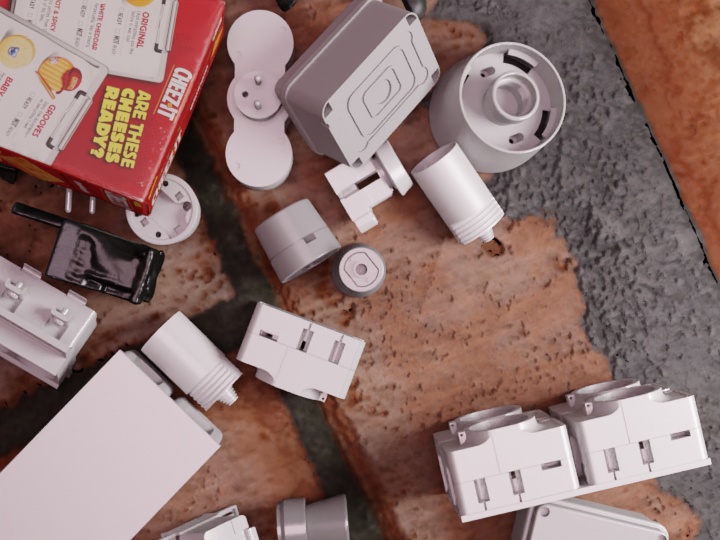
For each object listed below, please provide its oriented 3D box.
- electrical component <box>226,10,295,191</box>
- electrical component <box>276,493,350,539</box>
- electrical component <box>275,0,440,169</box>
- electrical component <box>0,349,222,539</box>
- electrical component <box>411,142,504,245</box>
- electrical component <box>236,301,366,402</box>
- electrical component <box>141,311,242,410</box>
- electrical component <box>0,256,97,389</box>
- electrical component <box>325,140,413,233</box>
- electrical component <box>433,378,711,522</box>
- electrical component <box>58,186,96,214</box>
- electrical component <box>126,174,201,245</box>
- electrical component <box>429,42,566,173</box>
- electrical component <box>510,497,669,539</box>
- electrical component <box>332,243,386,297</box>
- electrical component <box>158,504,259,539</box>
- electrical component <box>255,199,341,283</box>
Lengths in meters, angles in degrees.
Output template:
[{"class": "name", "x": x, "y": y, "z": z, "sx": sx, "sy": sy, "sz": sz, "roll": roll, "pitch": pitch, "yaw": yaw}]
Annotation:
[{"class": "electrical component", "x": -0.078, "y": -0.134, "z": 0.840, "sx": 0.052, "sy": 0.074, "sz": 0.138, "roll": 1, "pitch": 89, "yaw": -2}, {"class": "electrical component", "x": -0.037, "y": 0.202, "z": 0.852, "sx": 0.055, "sy": 0.045, "sz": 0.045, "roll": -5, "pitch": 90, "yaw": -2}, {"class": "electrical component", "x": -0.002, "y": -0.145, "z": 0.826, "sx": 0.057, "sy": 0.078, "sz": 0.113, "roll": 30, "pitch": 73, "yaw": 37}, {"class": "electrical component", "x": -0.209, "y": 0.164, "z": 0.838, "sx": 0.105, "sy": 0.060, "sz": 0.186, "roll": 44, "pitch": 88, "yaw": -1}, {"class": "electrical component", "x": 0.081, "y": -0.057, "z": 0.858, "sx": 0.043, "sy": 0.043, "sz": 0.081, "roll": -36, "pitch": 104, "yaw": -2}, {"class": "electrical component", "x": -0.048, "y": 0.067, "z": 0.850, "sx": 0.089, "sy": 0.050, "sz": 0.055, "roll": 21, "pitch": 88, "yaw": -1}, {"class": "electrical component", "x": -0.129, "y": 0.076, "z": 0.851, "sx": 0.081, "sy": 0.043, "sz": 0.043, "roll": 44, "pitch": 88, "yaw": -1}, {"class": "electrical component", "x": -0.271, "y": 0.031, "z": 0.835, "sx": 0.121, "sy": 0.078, "sz": 0.063, "roll": 31, "pitch": 67, "yaw": -1}, {"class": "electrical component", "x": 0.008, "y": -0.072, "z": 0.857, "sx": 0.055, "sy": 0.048, "sz": 0.066, "roll": -31, "pitch": 90, "yaw": 6}, {"class": "electrical component", "x": 0.156, "y": 0.132, "z": 0.829, "sx": 0.186, "sy": 0.105, "sz": 0.060, "roll": -13, "pitch": 90, "yaw": -2}, {"class": "electrical component", "x": -0.219, "y": -0.084, "z": 0.849, "sx": 0.077, "sy": 0.044, "sz": 0.079, "roll": 3, "pitch": 89, "yaw": -2}, {"class": "electrical component", "x": -0.153, "y": -0.047, "z": 0.849, "sx": 0.055, "sy": 0.047, "sz": 0.055, "roll": 0, "pitch": 89, "yaw": -2}, {"class": "electrical component", "x": 0.112, "y": -0.131, "z": 0.863, "sx": 0.099, "sy": 0.064, "sz": 0.099, "roll": 2, "pitch": 83, "yaw": -14}, {"class": "electrical component", "x": 0.179, "y": 0.225, "z": 0.853, "sx": 0.113, "sy": 0.057, "sz": 0.078, "roll": 14, "pitch": 89, "yaw": -2}, {"class": "electrical component", "x": 0.000, "y": 0.000, "z": 0.845, "sx": 0.044, "sy": 0.065, "sz": 0.044, "roll": 0, "pitch": 89, "yaw": -2}, {"class": "electrical component", "x": -0.103, "y": 0.253, "z": 0.833, "sx": 0.079, "sy": 0.063, "sz": 0.121, "roll": -17, "pitch": 90, "yaw": -43}, {"class": "electrical component", "x": -0.050, "y": -0.024, "z": 0.850, "sx": 0.055, "sy": 0.055, "sz": 0.047, "roll": -31, "pitch": 87, "yaw": -2}]
